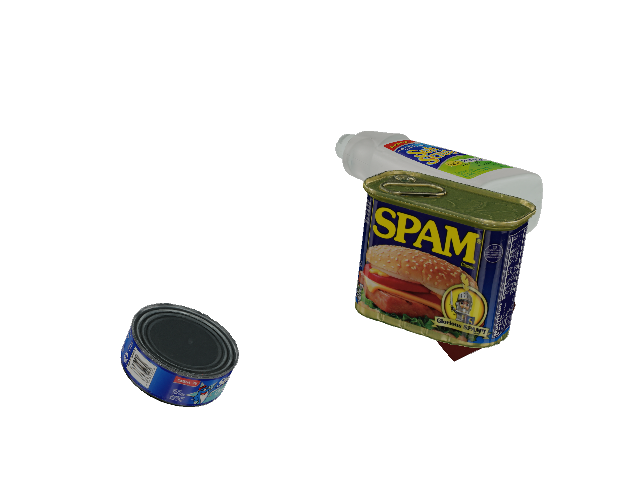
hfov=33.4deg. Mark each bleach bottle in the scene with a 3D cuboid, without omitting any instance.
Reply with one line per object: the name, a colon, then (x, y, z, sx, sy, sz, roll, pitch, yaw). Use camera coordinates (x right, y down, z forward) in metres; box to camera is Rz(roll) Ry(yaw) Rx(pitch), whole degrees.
bleach bottle: (0.098, -0.064, 1.072, 0.102, 0.068, 0.251, -14, 26, -36)

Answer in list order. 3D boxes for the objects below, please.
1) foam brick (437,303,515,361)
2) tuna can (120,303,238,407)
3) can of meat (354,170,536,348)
foam brick: (0.109, 0.045, 0.847, 0.051, 0.078, 0.053, -32, 11, 32)
tuna can: (-0.108, 0.088, 0.816, 0.086, 0.034, 0.086, 20, 27, -11)
can of meat: (0.072, 0.011, 0.650, 0.102, 0.084, 0.057, 17, 23, 28)
